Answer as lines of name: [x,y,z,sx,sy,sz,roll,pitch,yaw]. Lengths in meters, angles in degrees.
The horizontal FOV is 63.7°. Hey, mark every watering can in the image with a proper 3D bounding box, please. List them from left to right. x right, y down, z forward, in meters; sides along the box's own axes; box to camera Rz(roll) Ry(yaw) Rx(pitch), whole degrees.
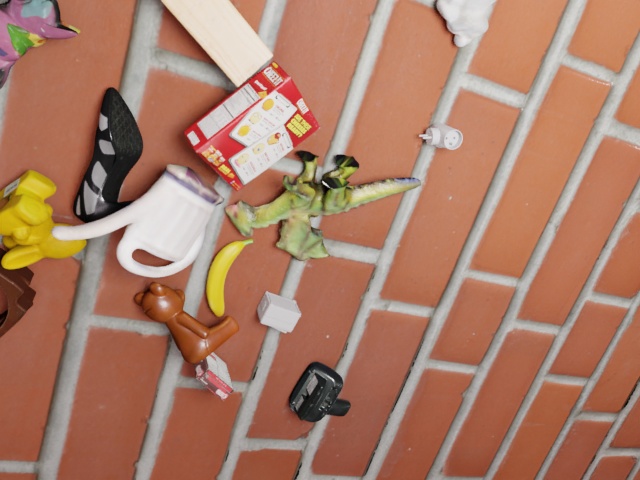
watering can: [-0.301,-0.041,0.944,0.225,0.105,0.344,-59,157,-4]

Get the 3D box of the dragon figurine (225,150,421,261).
dragon figurine: [0.003,-0.056,1.120,0.410,0.125,0.237,6,127,-17]

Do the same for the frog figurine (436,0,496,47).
frog figurine: [0.301,-0.480,1.036,0.138,0.124,0.156,-33,154,-10]
